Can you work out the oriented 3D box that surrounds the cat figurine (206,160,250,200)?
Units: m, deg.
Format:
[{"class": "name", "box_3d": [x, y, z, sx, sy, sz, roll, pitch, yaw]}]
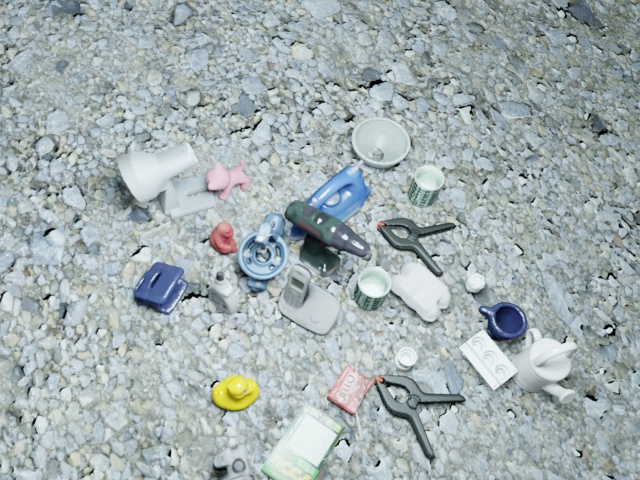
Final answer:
[{"class": "cat figurine", "box_3d": [-0.246, -0.165, 1.498, 0.128, 0.118, 0.067, -33, 70, -21]}]

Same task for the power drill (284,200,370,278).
[{"class": "power drill", "box_3d": [0.013, 0.005, 1.387, 0.229, 0.208, 0.076, 35, 64, 12]}]

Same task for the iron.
[{"class": "iron", "box_3d": [0.021, -0.105, 1.484, 0.259, 0.141, 0.118, -40, 73, -23]}]

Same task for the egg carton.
[{"class": "egg carton", "box_3d": [0.250, 0.128, 1.428, 0.150, 0.069, 0.107, 41, 65, 15]}]

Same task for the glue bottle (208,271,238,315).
[{"class": "glue bottle", "box_3d": [-0.226, 0.113, 1.322, 0.078, 0.173, 0.037, 36, 64, 13]}]

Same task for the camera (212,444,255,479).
[{"class": "camera", "box_3d": [-0.200, 0.502, 1.160, 0.137, 0.101, 0.143, -14, 65, -13]}]

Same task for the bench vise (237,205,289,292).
[{"class": "bench vise", "box_3d": [-0.137, -0.006, 1.368, 0.121, 0.220, 0.207, -1, 62, -7]}]

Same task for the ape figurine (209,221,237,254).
[{"class": "ape figurine", "box_3d": [-0.240, -0.013, 1.433, 0.076, 0.092, 0.078, 17, 62, 3]}]

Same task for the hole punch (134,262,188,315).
[{"class": "hole punch", "box_3d": [-0.379, 0.108, 1.353, 0.101, 0.091, 0.109, 23, 62, 6]}]

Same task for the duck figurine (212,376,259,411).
[{"class": "duck figurine", "box_3d": [-0.187, 0.330, 1.261, 0.104, 0.086, 0.077, -6, 63, -9]}]

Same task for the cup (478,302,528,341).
[{"class": "cup", "box_3d": [0.431, 0.203, 1.394, 0.117, 0.095, 0.092, 24, 62, 7]}]

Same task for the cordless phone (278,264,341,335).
[{"class": "cordless phone", "box_3d": [-0.020, 0.132, 1.329, 0.147, 0.185, 0.094, 27, 63, 8]}]

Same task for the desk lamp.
[{"class": "desk lamp", "box_3d": [-0.376, -0.151, 1.421, 0.203, 0.213, 0.118, -18, 66, -15]}]

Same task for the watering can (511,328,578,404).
[{"class": "watering can", "box_3d": [0.524, 0.283, 1.307, 0.101, 0.194, 0.172, -32, 70, -21]}]

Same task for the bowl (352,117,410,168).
[{"class": "bowl", "box_3d": [0.167, -0.263, 1.622, 0.167, 0.075, 0.167, 3, 62, -5]}]
